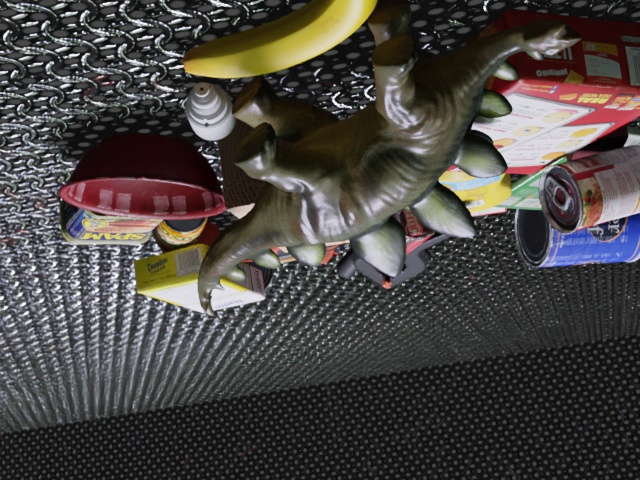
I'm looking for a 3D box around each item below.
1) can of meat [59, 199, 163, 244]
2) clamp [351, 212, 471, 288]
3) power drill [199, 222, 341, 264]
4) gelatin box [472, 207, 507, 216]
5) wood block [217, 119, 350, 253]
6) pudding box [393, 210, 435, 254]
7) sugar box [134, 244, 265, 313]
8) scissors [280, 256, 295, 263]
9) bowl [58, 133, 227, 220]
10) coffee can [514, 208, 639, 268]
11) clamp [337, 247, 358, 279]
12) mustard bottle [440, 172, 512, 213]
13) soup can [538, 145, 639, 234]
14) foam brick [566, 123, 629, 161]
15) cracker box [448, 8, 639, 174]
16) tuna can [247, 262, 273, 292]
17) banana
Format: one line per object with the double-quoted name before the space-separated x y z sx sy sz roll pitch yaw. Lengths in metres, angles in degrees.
"can of meat" -0.216 -0.035 1.132 0.101 0.057 0.084 0 162 -28
"clamp" 0.075 0.006 1.256 0.164 0.036 0.210 6 157 -5
"power drill" -0.062 -0.002 1.335 0.187 0.057 0.184 -5 164 -7
"gelatin box" 0.193 -0.055 1.310 0.073 0.030 0.089 -8 164 5
"wood block" -0.026 -0.056 1.072 0.091 0.090 0.206 -10 166 12
"pudding box" 0.079 -0.044 1.121 0.039 0.113 0.090 -4 165 -18
"sugar box" -0.141 0.048 1.286 0.093 0.048 0.176 -13 167 16
"scissors" -0.010 0.002 1.459 0.202 0.016 0.096 -20 161 40
"bowl" -0.165 -0.063 1.018 0.162 0.055 0.162 2 168 0
"coffee can" 0.336 -0.019 1.374 0.140 0.103 0.103 -3 165 -15
"clamp" 0.085 -0.008 1.329 0.120 0.039 0.171 -21 159 -14
"mustard bottle" 0.152 -0.078 1.138 0.096 0.058 0.191 -5 167 12
"soup can" 0.274 -0.051 1.038 0.102 0.068 0.069 -15 169 -21
"foam brick" 0.277 -0.111 1.082 0.051 0.053 0.078 -9 166 4
"cracker box" 0.178 -0.124 0.946 0.164 0.072 0.214 0 165 -25
"tuna can" -0.107 0.040 1.420 0.086 0.086 0.034 -3 167 -16
"banana" -0.020 -0.159 0.786 0.069 0.037 0.198 26 147 -34
